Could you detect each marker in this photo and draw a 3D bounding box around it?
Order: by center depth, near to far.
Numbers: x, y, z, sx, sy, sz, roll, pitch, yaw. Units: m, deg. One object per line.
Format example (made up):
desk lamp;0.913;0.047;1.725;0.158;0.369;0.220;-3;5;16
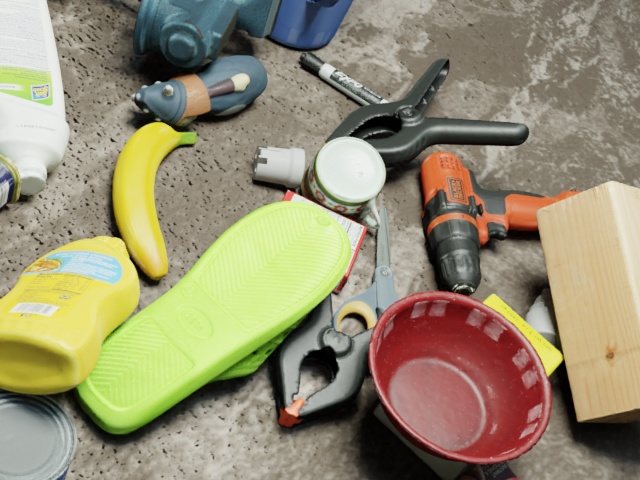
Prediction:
marker;0.029;-0.175;1.197;0.121;0.020;0.020;34;45;5

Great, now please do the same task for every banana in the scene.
banana;-0.158;-0.049;0.987;0.069;0.037;0.197;16;46;-10

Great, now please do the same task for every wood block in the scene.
wood block;0.279;0.061;0.999;0.090;0.091;0.206;9;66;-42

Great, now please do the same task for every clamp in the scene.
clamp;0.021;0.094;0.928;0.120;0.039;0.171;20;58;5
clamp;0.103;-0.118;1.129;0.209;0.036;0.165;-27;46;-23

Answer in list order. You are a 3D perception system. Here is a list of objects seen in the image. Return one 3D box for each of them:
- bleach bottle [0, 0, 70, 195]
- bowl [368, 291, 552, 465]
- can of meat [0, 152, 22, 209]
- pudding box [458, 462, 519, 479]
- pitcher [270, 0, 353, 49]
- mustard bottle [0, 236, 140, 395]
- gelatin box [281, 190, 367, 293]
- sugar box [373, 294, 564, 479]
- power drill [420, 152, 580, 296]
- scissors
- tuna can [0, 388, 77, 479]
bleach bottle;-0.293;-0.148;0.995;0.102;0.068;0.251;0;54;-25
bowl;0.107;0.123;0.885;0.162;0.055;0.162;11;50;-14
can of meat;-0.319;-0.048;0.897;0.102;0.058;0.083;33;47;5
pudding box;0.132;0.238;0.865;0.113;0.039;0.090;-27;70;-38
pitcher;0.006;-0.322;1.159;0.145;0.243;0.149;41;47;13
mustard bottle;-0.198;0.047;0.849;0.096;0.058;0.191;3;27;12
gelatin box;-0.007;0.001;1.019;0.089;0.030;0.073;26;44;-2
sugar box;0.137;0.130;0.961;0.093;0.048;0.175;42;46;13
power drill;0.197;-0.006;1.100;0.187;0.057;0.184;11;47;-16
scissors;0.044;0.040;1.018;0.096;0.016;0.202;2;48;-21
tuna can;-0.224;0.152;0.781;0.086;0.034;0.086;13;47;-14
